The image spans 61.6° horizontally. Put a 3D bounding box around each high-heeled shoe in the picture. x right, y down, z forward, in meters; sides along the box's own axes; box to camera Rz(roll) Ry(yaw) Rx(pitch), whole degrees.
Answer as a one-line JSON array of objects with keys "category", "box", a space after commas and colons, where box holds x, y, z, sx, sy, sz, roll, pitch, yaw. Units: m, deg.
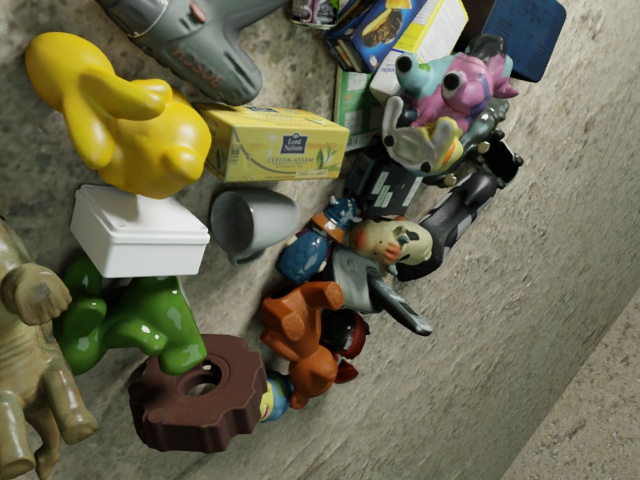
[{"category": "high-heeled shoe", "box": [0.234, -0.027, 1.011, 0.248, 0.086, 0.145, -52, 172, 37]}]

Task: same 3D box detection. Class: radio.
[{"category": "radio", "box": [0.305, -0.345, 0.868, 0.229, 0.073, 0.131, 1, 114, -46]}]

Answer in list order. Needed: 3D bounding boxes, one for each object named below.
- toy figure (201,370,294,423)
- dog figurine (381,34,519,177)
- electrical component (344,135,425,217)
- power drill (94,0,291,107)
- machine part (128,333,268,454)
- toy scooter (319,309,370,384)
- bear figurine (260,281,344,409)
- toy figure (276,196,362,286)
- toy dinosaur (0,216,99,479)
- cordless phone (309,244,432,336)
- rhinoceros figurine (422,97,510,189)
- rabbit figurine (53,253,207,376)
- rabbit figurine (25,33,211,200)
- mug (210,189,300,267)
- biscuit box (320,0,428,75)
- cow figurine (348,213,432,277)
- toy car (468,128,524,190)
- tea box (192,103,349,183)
[{"category": "toy figure", "box": [-0.108, 0.251, 0.856, 0.180, 0.089, 0.082, 2, 101, -54]}, {"category": "dog figurine", "box": [0.194, -0.190, 0.755, 0.219, 0.109, 0.191, -19, 128, -46]}, {"category": "electrical component", "box": [0.101, -0.097, 0.831, 0.134, 0.058, 0.114, 1, 120, -49]}, {"category": "power drill", "box": [-0.094, -0.248, 0.517, 0.207, 0.086, 0.231, -44, 142, 0]}, {"category": "machine part", "box": [-0.155, 0.192, 0.697, 0.179, 0.180, 0.056, -25, 127, -31]}, {"category": "toy scooter", "box": [0.037, 0.206, 0.969, 0.135, 0.075, 0.183, 18, 105, -48]}, {"category": "bear figurine", "box": [-0.015, 0.166, 0.819, 0.120, 0.132, 0.195, -30, 107, -31]}, {"category": "toy figure", "box": [-0.002, -0.003, 0.804, 0.154, 0.058, 0.064, -50, 127, -5]}, {"category": "toy dinosaur", "box": [-0.286, 0.035, 0.446, 0.105, 0.199, 0.470, -20, 128, -33]}, {"category": "cordless phone", "box": [0.085, 0.094, 0.857, 0.146, 0.184, 0.088, 22, 103, -49]}, {"category": "rhinoceros figurine", "box": [0.240, -0.166, 0.897, 0.190, 0.073, 0.112, -48, 178, 8]}, {"category": "rabbit figurine", "box": [-0.233, 0.099, 0.608, 0.170, 0.121, 0.158, -23, 138, -13]}, {"category": "rabbit figurine", "box": [-0.194, -0.113, 0.497, 0.122, 0.162, 0.173, -43, 121, 2]}, {"category": "mug", "box": [-0.078, -0.017, 0.707, 0.107, 0.081, 0.109, -16, 123, -48]}, {"category": "biscuit box", "box": [0.090, -0.305, 0.678, 0.202, 0.059, 0.062, -55, 132, -10]}, {"category": "cow figurine", "box": [0.116, 0.006, 0.873, 0.195, 0.127, 0.085, 7, 108, -49]}, {"category": "toy car", "box": [0.330, -0.159, 1.028, 0.201, 0.056, 0.073, 28, 101, -48]}, {"category": "tea box", "box": [-0.061, -0.117, 0.643, 0.169, 0.098, 0.068, -10, 122, -42]}]
